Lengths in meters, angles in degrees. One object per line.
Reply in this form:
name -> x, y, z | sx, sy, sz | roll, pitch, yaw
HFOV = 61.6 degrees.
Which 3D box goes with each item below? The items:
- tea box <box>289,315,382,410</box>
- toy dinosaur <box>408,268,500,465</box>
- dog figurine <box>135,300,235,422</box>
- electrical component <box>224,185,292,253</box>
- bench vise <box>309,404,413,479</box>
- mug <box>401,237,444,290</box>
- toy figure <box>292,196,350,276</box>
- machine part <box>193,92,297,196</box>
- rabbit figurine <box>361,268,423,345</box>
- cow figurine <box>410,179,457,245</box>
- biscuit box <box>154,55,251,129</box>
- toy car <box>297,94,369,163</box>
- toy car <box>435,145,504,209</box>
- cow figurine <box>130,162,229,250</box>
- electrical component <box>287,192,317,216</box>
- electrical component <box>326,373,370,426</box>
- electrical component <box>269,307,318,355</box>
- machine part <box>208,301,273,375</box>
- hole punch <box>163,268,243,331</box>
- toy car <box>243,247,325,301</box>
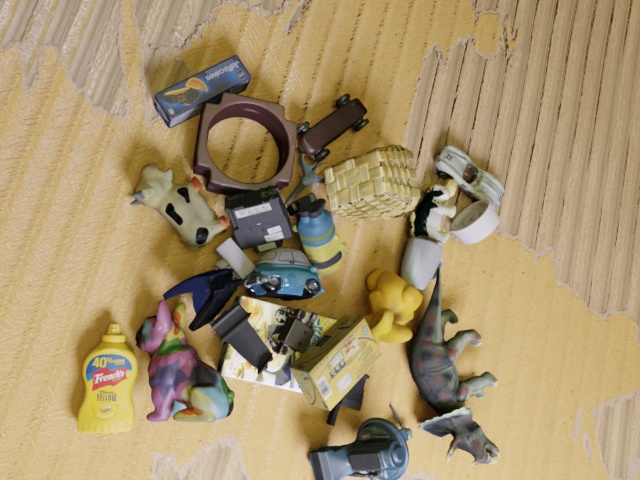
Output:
tea box -> 0.033, 0.236, 1.052 | 0.169, 0.068, 0.098 | -37, 111, -36
toy dinosaur -> 0.263, 0.281, 1.173 | 0.192, 0.131, 0.404 | -21, 83, -21
dog figurine -> -0.251, 0.220, 0.993 | 0.192, 0.108, 0.219 | -6, 81, 18
electrical component -> -0.120, -0.037, 1.086 | 0.115, 0.134, 0.058 | -12, 40, 4
bench vise -> 0.099, 0.423, 1.079 | 0.240, 0.223, 0.129 | -1, 61, -51
mug -> 0.231, 0.060, 1.222 | 0.109, 0.081, 0.107 | 29, 81, -39
toy figure -> -0.006, -0.004, 1.108 | 0.089, 0.082, 0.179 | -41, 140, -20
machine part -> -0.157, -0.191, 1.121 | 0.201, 0.087, 0.201 | 9, 77, -17
rabbit figurine -> 0.140, 0.164, 1.143 | 0.173, 0.162, 0.121 | -46, 110, -2
cow figurine -> 0.262, -0.073, 1.255 | 0.098, 0.068, 0.167 | 18, 75, -9
biscuit box -> -0.244, -0.311, 1.124 | 0.203, 0.059, 0.062 | -34, 93, -21
toy car -> 0.028, -0.253, 1.208 | 0.202, 0.053, 0.089 | -42, 93, -28
toy car -> 0.366, -0.150, 1.305 | 0.201, 0.056, 0.073 | 35, 72, -10
cow figurine -> -0.285, -0.067, 1.062 | 0.127, 0.085, 0.195 | -38, 95, -26
electrical component -> -0.037, -0.077, 1.137 | 0.063, 0.094, 0.021 | -30, 88, -20
electrical component -> 0.055, 0.328, 1.113 | 0.048, 0.075, 0.119 | 21, 71, -14
electrical component -> -0.055, 0.177, 1.047 | 0.078, 0.045, 0.102 | 34, 72, -41
machine part -> -0.141, 0.188, 1.018 | 0.084, 0.039, 0.139 | -38, 92, -25
hole punch -> -0.219, 0.095, 1.017 | 0.092, 0.142, 0.116 | 44, 101, 9
toy car -> -0.073, 0.067, 1.087 | 0.161, 0.109, 0.103 | 12, 71, -35
